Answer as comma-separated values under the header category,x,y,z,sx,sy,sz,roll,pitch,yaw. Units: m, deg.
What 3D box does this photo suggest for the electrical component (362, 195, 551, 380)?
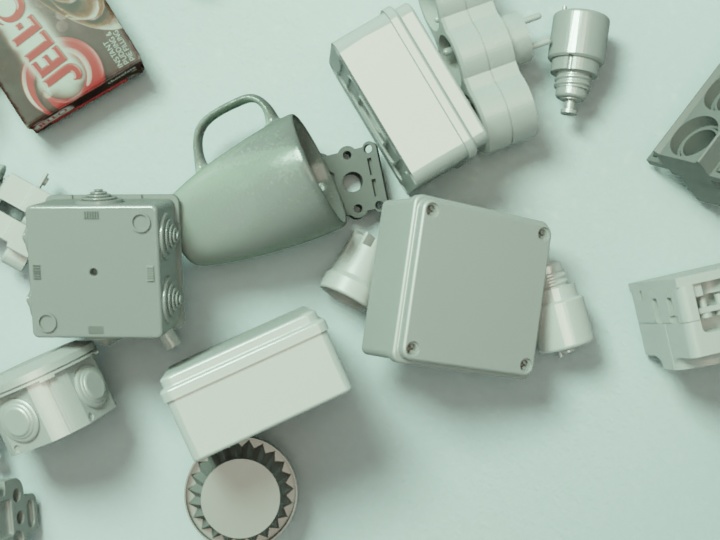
category,x,y,z,sx,sy,sz,roll,pitch,yaw
electrical component,0.065,0.013,0.723,0.109,0.056,0.108,10,86,-27

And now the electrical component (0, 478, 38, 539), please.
category,x,y,z,sx,sy,sz,roll,pitch,yaw
electrical component,-0.254,0.165,0.694,0.057,0.078,0.058,-6,89,13

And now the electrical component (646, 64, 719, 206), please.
category,x,y,z,sx,sy,sz,roll,pitch,yaw
electrical component,0.273,-0.108,0.759,0.063,0.079,0.121,42,83,-32

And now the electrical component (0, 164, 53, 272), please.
category,x,y,z,sx,sy,sz,roll,pitch,yaw
electrical component,-0.235,-0.041,0.718,0.055,0.048,0.066,30,85,-11

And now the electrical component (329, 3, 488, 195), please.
category,x,y,z,sx,sy,sz,roll,pitch,yaw
electrical component,0.032,-0.115,0.731,0.057,0.078,0.113,-31,90,-3

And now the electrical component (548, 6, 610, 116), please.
category,x,y,z,sx,sy,sz,roll,pitch,yaw
electrical component,0.153,-0.149,0.764,0.040,0.040,0.078,9,87,-5

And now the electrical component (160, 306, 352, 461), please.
category,x,y,z,sx,sy,sz,roll,pitch,yaw
electrical component,-0.068,0.071,0.697,0.109,0.109,0.056,-24,92,-6

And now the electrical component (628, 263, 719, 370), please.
category,x,y,z,sx,sy,sz,roll,pitch,yaw
electrical component,0.277,0.022,0.743,0.150,0.089,0.061,-12,88,-6

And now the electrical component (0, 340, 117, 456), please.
category,x,y,z,sx,sy,sz,roll,pitch,yaw
electrical component,-0.202,0.081,0.698,0.080,0.080,0.051,-24,95,-6

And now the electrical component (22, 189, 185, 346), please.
category,x,y,z,sx,sy,sz,roll,pitch,yaw
electrical component,-0.162,-0.002,0.682,0.100,0.048,0.099,0,99,5

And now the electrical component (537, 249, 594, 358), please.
category,x,y,z,sx,sy,sz,roll,pitch,yaw
electrical component,0.137,0.023,0.754,0.040,0.040,0.078,-15,89,-6

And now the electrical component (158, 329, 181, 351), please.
category,x,y,z,sx,sy,sz,roll,pitch,yaw
electrical component,-0.142,0.027,0.729,0.035,0.035,0.061,-33,93,-6

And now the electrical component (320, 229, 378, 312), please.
category,x,y,z,sx,sy,sz,roll,pitch,yaw
electrical component,0.000,0.000,0.742,0.040,0.040,0.046,28,80,-4

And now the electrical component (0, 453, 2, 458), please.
category,x,y,z,sx,sy,sz,roll,pitch,yaw
electrical component,-0.256,0.099,0.714,0.035,0.035,0.061,-25,93,-6

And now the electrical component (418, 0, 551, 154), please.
category,x,y,z,sx,sy,sz,roll,pitch,yaw
electrical component,0.097,-0.158,0.752,0.074,0.052,0.138,-21,89,-6
